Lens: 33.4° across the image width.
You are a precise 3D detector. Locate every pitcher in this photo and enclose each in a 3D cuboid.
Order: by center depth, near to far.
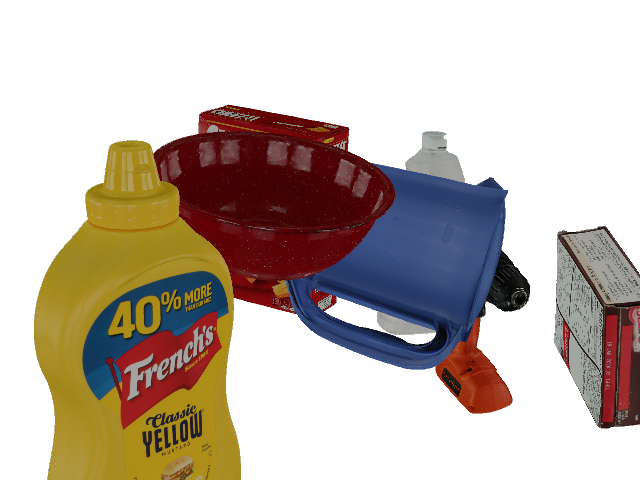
[{"bbox_3d":[0.028,0.001,0.908,0.243,0.145,0.149,15,19,12],"label":"pitcher"}]

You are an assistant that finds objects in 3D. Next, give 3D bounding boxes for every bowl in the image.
[{"bbox_3d":[-0.034,-0.018,0.699,0.162,0.055,0.162,6,25,-3],"label":"bowl"}]

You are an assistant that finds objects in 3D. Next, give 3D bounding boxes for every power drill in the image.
[{"bbox_3d":[0.167,0.084,1.125,0.057,0.188,0.184,-9,24,-14],"label":"power drill"}]

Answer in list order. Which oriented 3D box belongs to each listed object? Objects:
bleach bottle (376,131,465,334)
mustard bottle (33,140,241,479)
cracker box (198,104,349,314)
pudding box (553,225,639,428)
[{"bbox_3d":[0.128,-0.011,1.341,0.102,0.251,0.068,-3,16,-17],"label":"bleach bottle"},{"bbox_3d":[-0.083,0.049,0.491,0.096,0.192,0.058,-15,23,-40],"label":"mustard bottle"},{"bbox_3d":[-0.060,-0.034,1.217,0.164,0.214,0.072,14,22,26],"label":"cracker box"},{"bbox_3d":[0.184,0.054,0.694,0.039,0.090,0.113,-5,25,-3],"label":"pudding box"}]
